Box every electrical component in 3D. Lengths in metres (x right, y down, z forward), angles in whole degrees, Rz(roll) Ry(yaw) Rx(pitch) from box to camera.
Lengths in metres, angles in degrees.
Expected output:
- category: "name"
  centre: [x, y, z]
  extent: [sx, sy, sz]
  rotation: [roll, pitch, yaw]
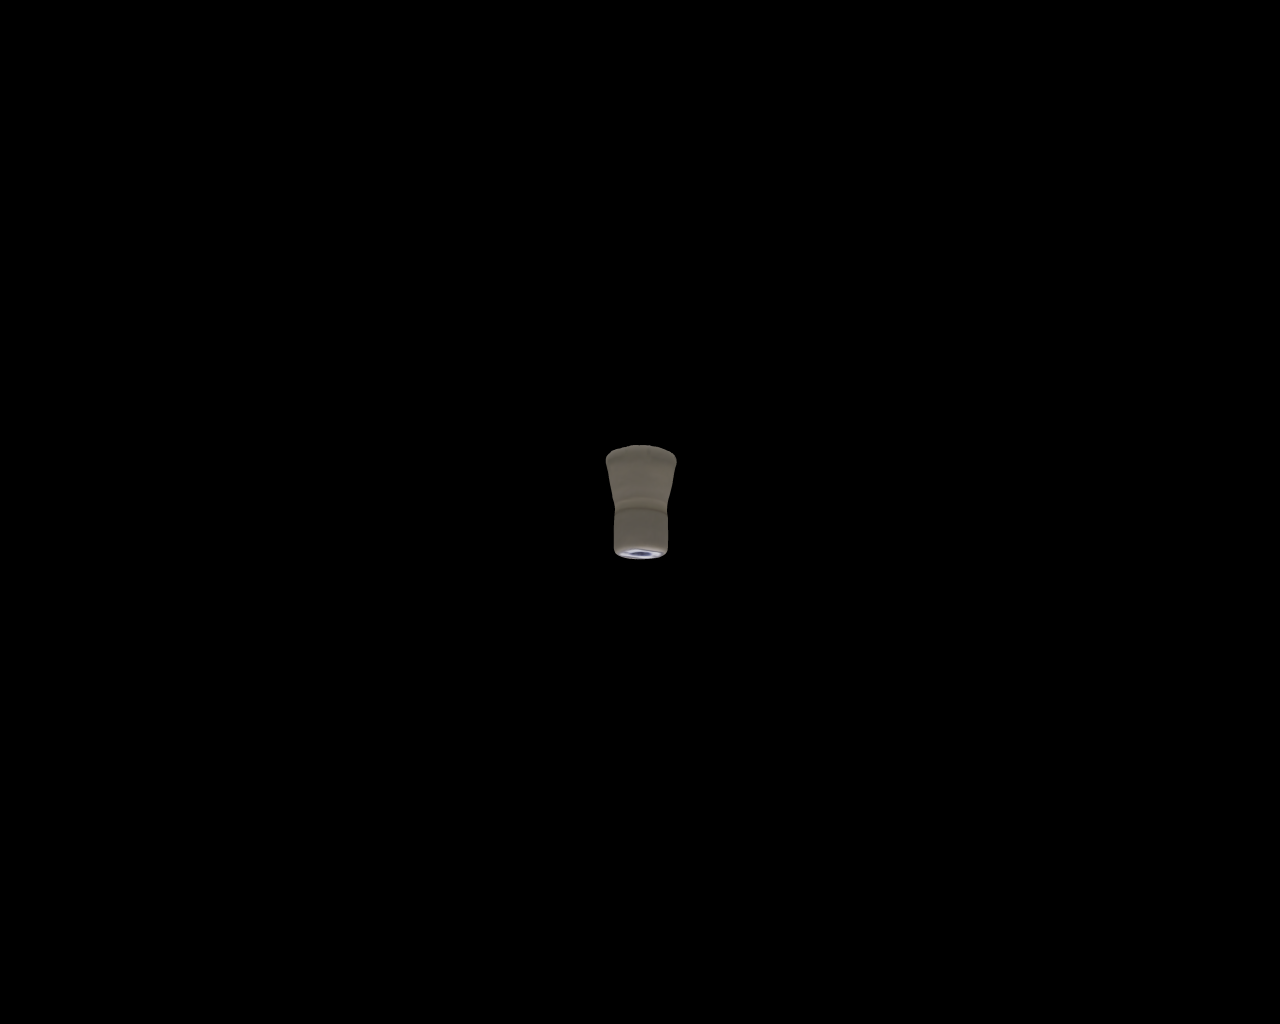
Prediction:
- category: "electrical component"
  centre: [0.001, -0.003, 0.650]
  extent: [0.044, 0.065, 0.044]
  rotation: [0, -16, 0]
